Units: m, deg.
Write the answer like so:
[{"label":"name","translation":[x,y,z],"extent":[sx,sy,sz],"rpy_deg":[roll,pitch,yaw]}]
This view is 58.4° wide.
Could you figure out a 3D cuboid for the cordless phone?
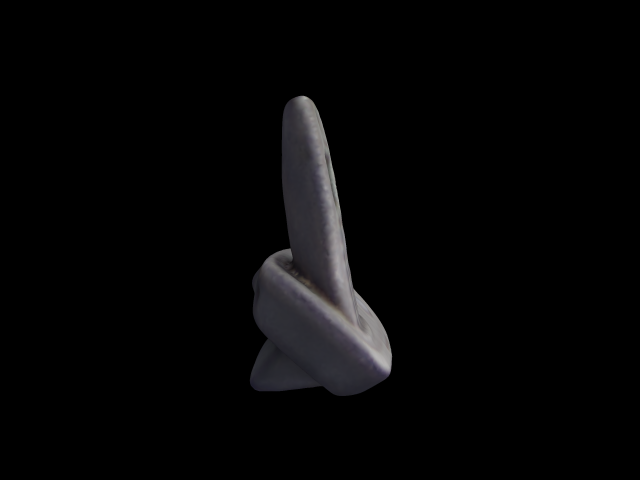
[{"label":"cordless phone","translation":[0.004,0.001,0.400],"extent":[0.094,0.185,0.147],"rpy_deg":[0,4,3]}]
